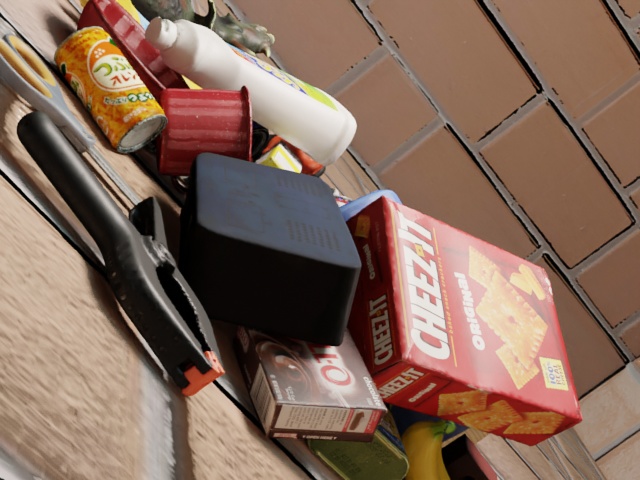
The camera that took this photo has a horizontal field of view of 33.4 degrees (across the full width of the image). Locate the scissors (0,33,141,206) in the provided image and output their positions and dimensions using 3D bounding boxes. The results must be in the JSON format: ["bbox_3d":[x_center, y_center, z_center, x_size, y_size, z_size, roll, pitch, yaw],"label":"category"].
[{"bbox_3d":[-0.196,-0.093,0.854,0.201,0.016,0.096,48,9,-28],"label":"scissors"}]

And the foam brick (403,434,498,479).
[{"bbox_3d":[0.121,0.230,1.002,0.053,0.078,0.051,52,12,-5],"label":"foam brick"}]

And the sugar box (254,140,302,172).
[{"bbox_3d":[-0.067,-0.055,1.127,0.048,0.093,0.176,52,9,-5],"label":"sugar box"}]

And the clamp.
[{"bbox_3d":[-0.119,0.017,0.735,0.210,0.036,0.164,56,7,23],"label":"clamp"}]

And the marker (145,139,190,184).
[{"bbox_3d":[-0.151,-0.086,1.055,0.121,0.020,0.020,45,11,-39],"label":"marker"}]

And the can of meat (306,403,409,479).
[{"bbox_3d":[0.025,0.151,0.883,0.102,0.057,0.084,46,12,-29],"label":"can of meat"}]

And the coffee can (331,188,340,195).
[{"bbox_3d":[0.021,0.025,1.237,0.140,0.103,0.103,51,8,-12],"label":"coffee can"}]

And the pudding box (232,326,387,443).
[{"bbox_3d":[-0.011,0.103,0.812,0.089,0.039,0.113,6,32,-23],"label":"pudding box"}]

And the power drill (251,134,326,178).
[{"bbox_3d":[-0.023,-0.052,1.347,0.185,0.057,0.187,5,-46,58],"label":"power drill"}]

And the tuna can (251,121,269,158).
[{"bbox_3d":[-0.101,-0.113,1.216,0.034,0.086,0.086,56,9,14],"label":"tuna can"}]

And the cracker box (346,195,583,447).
[{"bbox_3d":[0.121,0.073,0.925,0.213,0.072,0.164,22,46,-33],"label":"cracker box"}]

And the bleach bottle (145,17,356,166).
[{"bbox_3d":[-0.077,-0.166,1.136,0.250,0.068,0.103,25,17,-42],"label":"bleach bottle"}]

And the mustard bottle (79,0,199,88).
[{"bbox_3d":[-0.203,-0.219,1.200,0.191,0.058,0.096,43,15,-49],"label":"mustard bottle"}]

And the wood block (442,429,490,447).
[{"bbox_3d":[0.114,0.158,1.224,0.090,0.091,0.206,48,10,-23],"label":"wood block"}]

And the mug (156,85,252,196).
[{"bbox_3d":[-0.113,-0.091,1.010,0.093,0.081,0.117,-107,-159,-52],"label":"mug"}]

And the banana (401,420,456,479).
[{"bbox_3d":[0.108,0.222,0.934,0.070,0.037,0.197,26,-33,50],"label":"banana"}]

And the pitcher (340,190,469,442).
[{"bbox_3d":[0.086,0.075,1.042,0.243,0.145,0.149,63,10,6],"label":"pitcher"}]

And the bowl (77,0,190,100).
[{"bbox_3d":[-0.194,-0.176,1.075,0.162,0.055,0.162,51,8,-11],"label":"bowl"}]

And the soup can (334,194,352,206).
[{"bbox_3d":[-0.007,0.001,1.128,0.068,0.102,0.068,9,-3,0],"label":"soup can"}]
